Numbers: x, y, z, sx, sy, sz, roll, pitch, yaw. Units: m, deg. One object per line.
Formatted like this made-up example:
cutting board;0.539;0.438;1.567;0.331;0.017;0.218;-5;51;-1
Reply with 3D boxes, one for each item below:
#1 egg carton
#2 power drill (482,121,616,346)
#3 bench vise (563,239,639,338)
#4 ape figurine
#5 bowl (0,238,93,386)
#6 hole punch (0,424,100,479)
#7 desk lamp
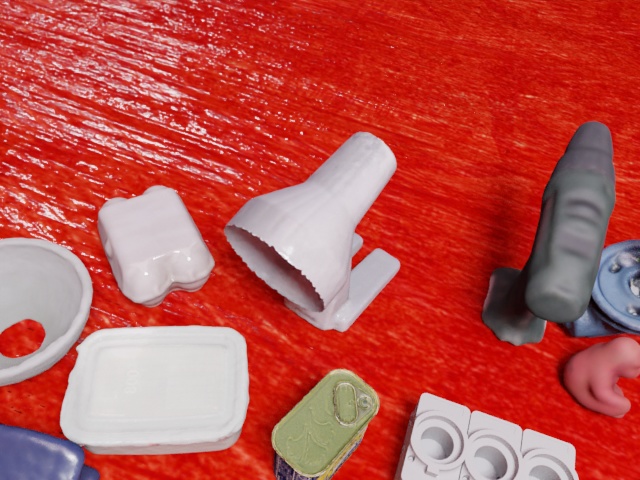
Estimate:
egg carton;-0.193;0.004;0.664;0.107;0.069;0.150;-21;56;-22
power drill;0.248;0.011;0.621;0.075;0.208;0.230;19;51;9
bench vise;0.390;0.030;0.615;0.208;0.220;0.121;-12;53;-16
ape figurine;0.305;0.136;0.600;0.076;0.092;0.078;28;53;16
bowl;-0.312;0.082;0.581;0.167;0.075;0.167;4;50;-4
hole punch;-0.248;0.214;0.469;0.108;0.091;0.101;12;50;3
desk lamp;0.005;0.002;0.596;0.117;0.213;0.204;33;54;20
